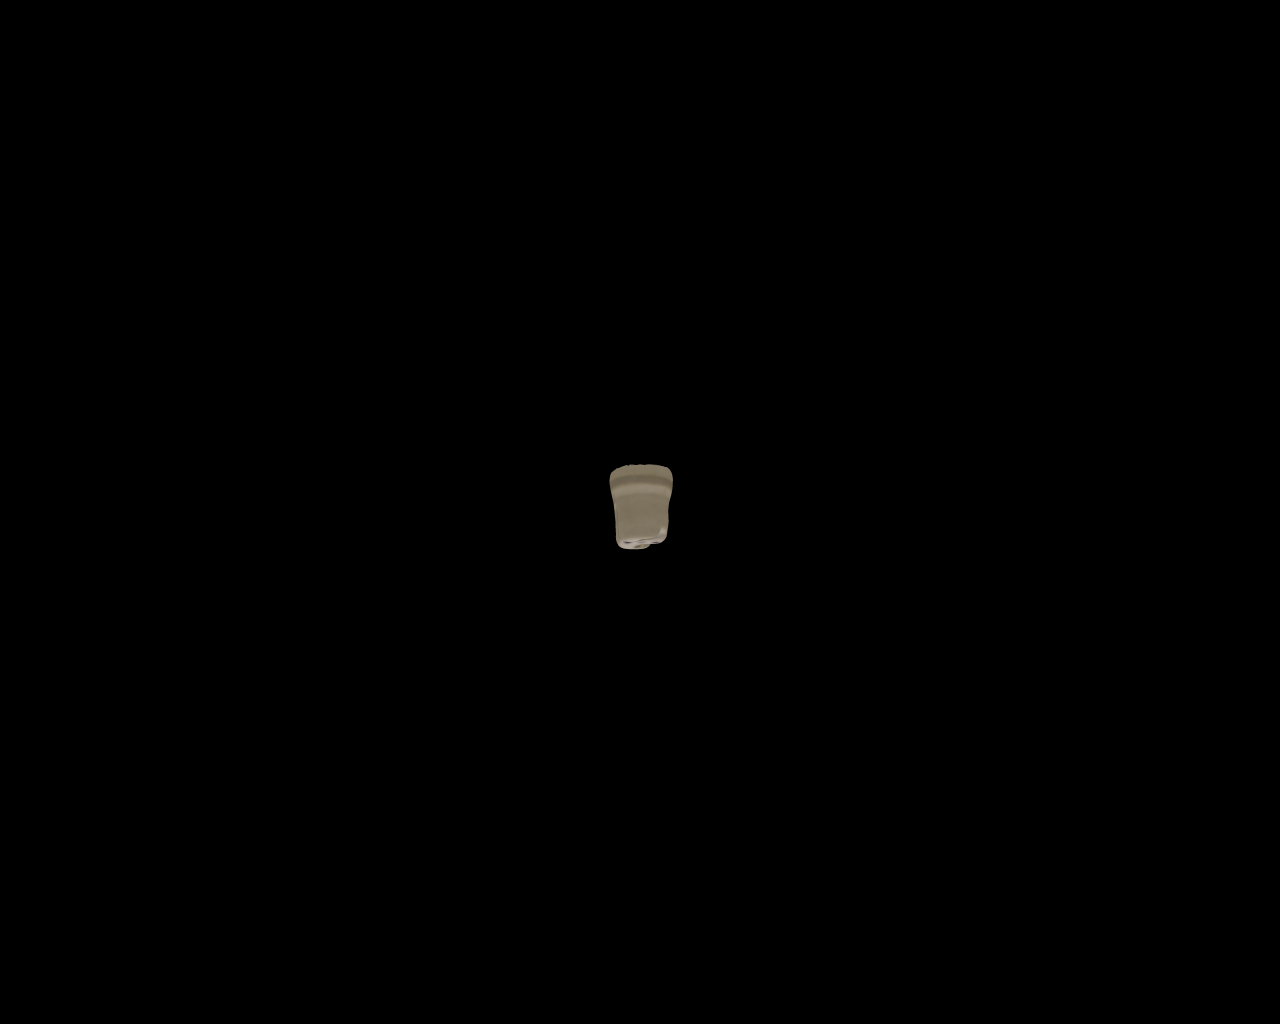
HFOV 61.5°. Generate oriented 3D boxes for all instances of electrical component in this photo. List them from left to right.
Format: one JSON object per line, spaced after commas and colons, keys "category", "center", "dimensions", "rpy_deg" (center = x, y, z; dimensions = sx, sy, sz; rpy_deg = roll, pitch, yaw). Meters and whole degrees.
{"category": "electrical component", "center": [0.001, -0.003, 0.650], "dimensions": [0.040, 0.046, 0.040], "rpy_deg": [0, -16, 0]}
